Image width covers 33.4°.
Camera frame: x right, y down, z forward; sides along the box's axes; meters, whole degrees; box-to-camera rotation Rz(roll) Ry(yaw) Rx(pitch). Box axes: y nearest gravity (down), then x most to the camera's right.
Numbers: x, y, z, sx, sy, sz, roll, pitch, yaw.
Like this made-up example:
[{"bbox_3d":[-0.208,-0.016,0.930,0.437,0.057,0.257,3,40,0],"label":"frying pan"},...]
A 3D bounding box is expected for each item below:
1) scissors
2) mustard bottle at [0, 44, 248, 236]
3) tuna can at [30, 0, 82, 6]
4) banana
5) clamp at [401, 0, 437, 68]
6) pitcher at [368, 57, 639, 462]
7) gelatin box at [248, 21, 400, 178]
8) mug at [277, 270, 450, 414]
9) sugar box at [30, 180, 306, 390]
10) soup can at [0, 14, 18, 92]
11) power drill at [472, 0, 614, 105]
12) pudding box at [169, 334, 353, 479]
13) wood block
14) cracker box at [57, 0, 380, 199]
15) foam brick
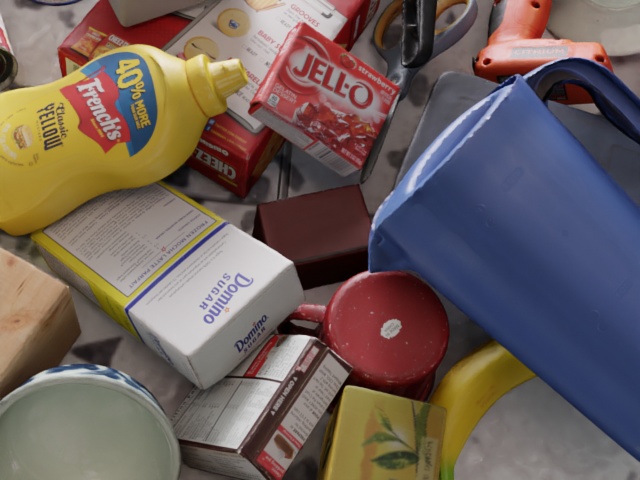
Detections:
[{"bbox_3d":[0.075,-0.126,0.801,0.096,0.016,0.201,-19,42,23],"label":"scissors"},{"bbox_3d":[-0.138,-0.078,0.714,0.192,0.058,0.096,-20,66,8],"label":"mustard bottle"},{"bbox_3d":[-0.212,-0.230,0.853,0.086,0.034,0.086,2,65,-5],"label":"tuna can"},{"bbox_3d":[0.139,0.096,0.738,0.197,0.037,0.069,-32,90,-18],"label":"banana"},{"bbox_3d":[0.077,-0.231,0.819,0.209,0.036,0.164,-37,97,-39],"label":"clamp"},{"bbox_3d":[0.163,0.017,0.659,0.243,0.149,0.144,43,48,-4],"label":"pitcher"},{"bbox_3d":[0.003,-0.099,0.750,0.089,0.030,0.073,33,67,-17],"label":"gelatin box"},{"bbox_3d":[0.028,0.067,0.712,0.117,0.081,0.093,18,64,2],"label":"mug"},{"bbox_3d":[-0.103,0.018,0.707,0.093,0.048,0.176,-42,53,-21],"label":"sugar box"},{"bbox_3d":[-0.271,-0.163,0.796,0.068,0.068,0.102,-17,67,-14],"label":"soup can"},{"bbox_3d":[0.199,-0.196,0.842,0.185,0.057,0.187,-1,61,23],"label":"power drill"},{"bbox_3d":[-0.043,0.104,0.672,0.039,0.114,0.090,44,64,-21],"label":"pudding box"},{"bbox_3d":[-0.247,0.105,0.659,0.090,0.091,0.206,28,65,7],"label":"wood block"},{"bbox_3d":[-0.069,-0.161,0.816,0.164,0.072,0.213,30,64,7],"label":"cracker box"},{"bbox_3d":[-0.005,0.001,0.756,0.078,0.053,0.051,-12,67,-13],"label":"foam brick"}]
